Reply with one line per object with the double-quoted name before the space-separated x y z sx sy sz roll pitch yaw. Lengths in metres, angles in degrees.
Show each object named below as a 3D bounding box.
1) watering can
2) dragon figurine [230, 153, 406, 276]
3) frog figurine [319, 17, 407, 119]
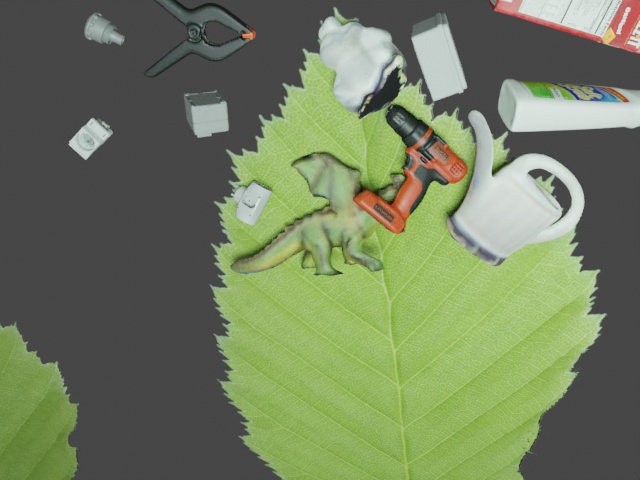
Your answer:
"watering can" 0.314 -0.074 0.910 0.345 0.106 0.221 28 120 -27
"dragon figurine" 0.003 -0.051 1.010 0.410 0.123 0.240 -4 102 8
"frog figurine" 0.062 -0.292 0.859 0.161 0.124 0.134 47 132 22
